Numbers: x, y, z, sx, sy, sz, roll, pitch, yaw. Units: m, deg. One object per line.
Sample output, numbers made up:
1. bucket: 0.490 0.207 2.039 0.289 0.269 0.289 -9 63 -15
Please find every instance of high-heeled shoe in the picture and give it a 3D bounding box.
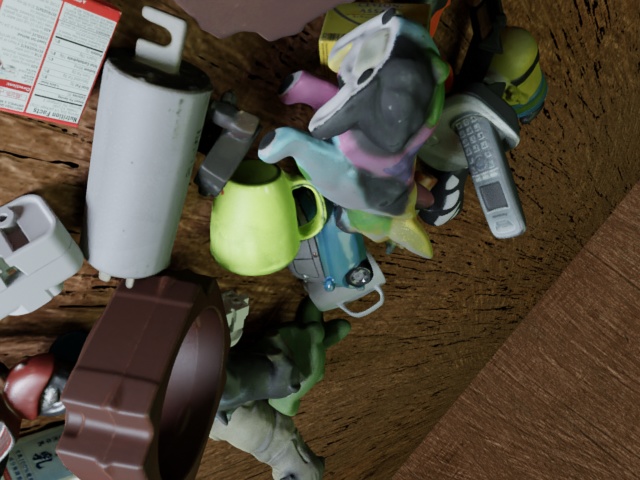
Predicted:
1. high-heeled shoe: 0.217 -0.110 0.803 0.145 0.086 0.248 2 141 -35

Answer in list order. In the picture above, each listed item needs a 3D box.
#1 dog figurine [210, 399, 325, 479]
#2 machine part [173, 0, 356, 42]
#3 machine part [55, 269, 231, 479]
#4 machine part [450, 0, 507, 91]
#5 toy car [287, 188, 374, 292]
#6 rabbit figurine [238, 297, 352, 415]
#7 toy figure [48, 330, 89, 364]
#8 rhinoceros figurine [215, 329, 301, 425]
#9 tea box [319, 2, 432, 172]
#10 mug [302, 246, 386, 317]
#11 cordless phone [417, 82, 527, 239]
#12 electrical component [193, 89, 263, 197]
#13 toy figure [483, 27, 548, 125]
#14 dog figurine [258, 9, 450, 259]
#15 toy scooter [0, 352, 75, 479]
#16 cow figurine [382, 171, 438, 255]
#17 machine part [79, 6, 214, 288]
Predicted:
1. dog figurine: -0.088 0.299 0.804 0.172 0.191 0.121 13 115 -55
2. machine part: -0.034 -0.203 0.337 0.179 0.056 0.179 -14 159 -5
3. machine part: -0.161 0.144 0.533 0.201 0.087 0.201 92 9 -50
4. machine part: 0.194 -0.230 0.656 0.039 0.084 0.138 -1 145 -6
5. toy car: -0.001 -0.002 0.651 0.103 0.109 0.161 -21 134 -5
6. rabbit figurine: -0.036 0.164 0.822 0.159 0.121 0.170 -54 169 -2
7. toy figure: -0.234 0.147 0.570 0.064 0.058 0.154 -3 145 4
8. rhinoceros figurine: -0.121 0.184 0.701 0.190 0.073 0.112 -11 111 -6
9. tea box: 0.055 -0.143 0.539 0.169 0.098 0.068 86 13 -53
10. mug: 0.036 0.065 0.780 0.107 0.109 0.080 -31 160 0
11. cordless phone: 0.183 -0.087 0.658 0.089 0.184 0.147 -16 179 -30
12. electrical component: -0.084 -0.082 0.457 0.078 0.045 0.102 -58 -168 -13
13. toy figure: 0.273 -0.229 0.757 0.180 0.082 0.089 15 102 -53
14. dog figurine: 0.065 -0.072 0.490 0.192 0.108 0.219 -23 136 35
15. toy scooter: -0.309 0.150 0.453 0.184 0.075 0.135 -43 135 8
16. cow figurine: 0.094 -0.042 0.707 0.127 0.085 0.195 -58 171 11
17. machine part: -0.140 -0.056 0.424 0.079 0.079 0.243 -12 135 -46
